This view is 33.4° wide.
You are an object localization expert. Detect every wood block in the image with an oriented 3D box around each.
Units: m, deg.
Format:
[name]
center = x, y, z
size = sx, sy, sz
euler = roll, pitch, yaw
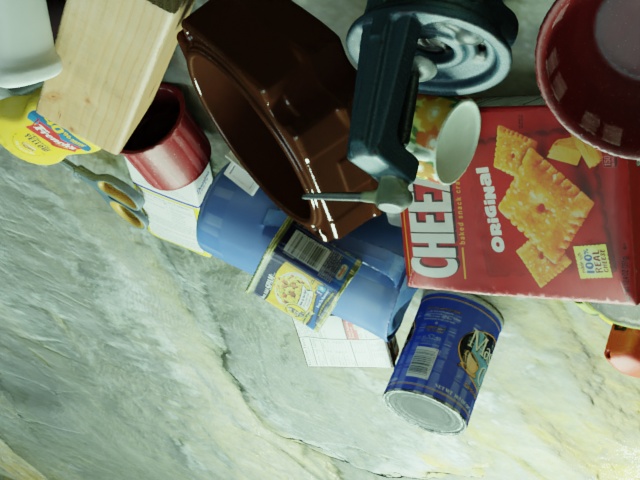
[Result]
[wood block]
center = -0.179, -0.182, 0.961
size = 0.090, 0.090, 0.206
euler = 29, 142, -6

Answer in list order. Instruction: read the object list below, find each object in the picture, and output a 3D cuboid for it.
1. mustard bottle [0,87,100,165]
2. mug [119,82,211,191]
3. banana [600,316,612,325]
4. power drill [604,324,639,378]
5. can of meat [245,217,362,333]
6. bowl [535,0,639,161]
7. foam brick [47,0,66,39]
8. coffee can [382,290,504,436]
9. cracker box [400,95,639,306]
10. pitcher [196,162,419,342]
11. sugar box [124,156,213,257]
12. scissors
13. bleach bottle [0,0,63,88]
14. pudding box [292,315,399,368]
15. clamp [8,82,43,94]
[mustard bottle]
center = -0.291, -0.134, 1.209
size = 0.192, 0.058, 0.096
euler = -7, 141, 45
[mug]
center = -0.173, -0.112, 1.133
size = 0.117, 0.093, 0.081
euler = 44, 173, 38
[banana]
center = 0.252, 0.036, 1.087
size = 0.197, 0.037, 0.070
euler = 30, 169, -8
[power drill]
center = 0.340, 0.083, 0.954
size = 0.057, 0.184, 0.188
euler = 31, 161, -18
[can of meat]
center = -0.016, 0.035, 1.037
size = 0.084, 0.057, 0.102
euler = 32, 145, 2
[bowl]
center = 0.235, -0.136, 0.747
size = 0.162, 0.055, 0.162
euler = 11, 131, 13
[foam brick]
center = -0.247, -0.234, 0.995
size = 0.053, 0.051, 0.078
euler = 22, 143, 6
[coffee can]
center = 0.144, 0.141, 1.240
size = 0.103, 0.140, 0.103
euler = 19, 152, 11
[cracker box]
center = 0.170, -0.037, 0.897
size = 0.214, 0.071, 0.164
euler = 3, 106, 36
[pitcher]
center = -0.007, 0.001, 1.136
size = 0.243, 0.144, 0.149
euler = 22, 130, 12
[sugar box]
center = -0.170, -0.055, 1.262
size = 0.093, 0.048, 0.176
euler = 22, 150, 14
[scissors]
center = -0.279, -0.067, 1.313
size = 0.202, 0.016, 0.096
euler = 23, 152, 37
[bleach bottle]
center = -0.275, -0.259, 0.877
size = 0.103, 0.067, 0.251
euler = 23, 125, 37
[pudding box]
center = 0.030, 0.108, 1.255
size = 0.114, 0.039, 0.090
euler = 0, 130, 20
[clamp]
center = -0.257, -0.205, 1.081
size = 0.210, 0.036, 0.164
euler = 9, 143, 21
